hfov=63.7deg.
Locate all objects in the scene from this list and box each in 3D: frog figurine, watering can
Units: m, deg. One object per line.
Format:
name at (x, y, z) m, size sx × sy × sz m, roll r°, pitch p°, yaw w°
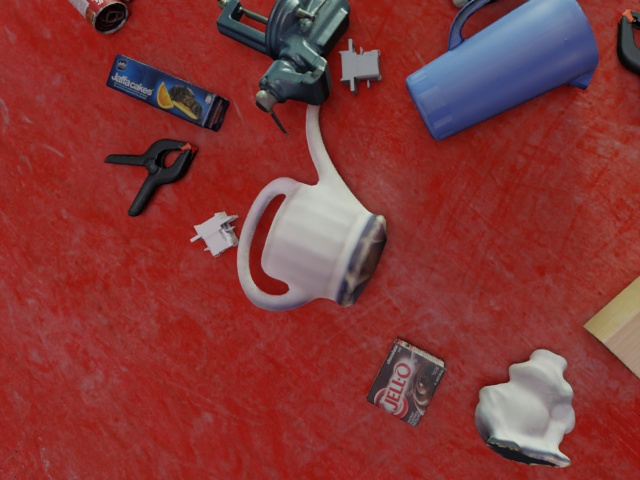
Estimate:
frog figurine at (0.307, 0.244, 0.770) m, size 0.137 × 0.120 × 0.163 m, roll 7°, pitch 59°, yaw 20°
watering can at (0.002, -0.041, 0.815) m, size 0.225 × 0.103 × 0.348 m, roll 22°, pitch 87°, yaw 11°
